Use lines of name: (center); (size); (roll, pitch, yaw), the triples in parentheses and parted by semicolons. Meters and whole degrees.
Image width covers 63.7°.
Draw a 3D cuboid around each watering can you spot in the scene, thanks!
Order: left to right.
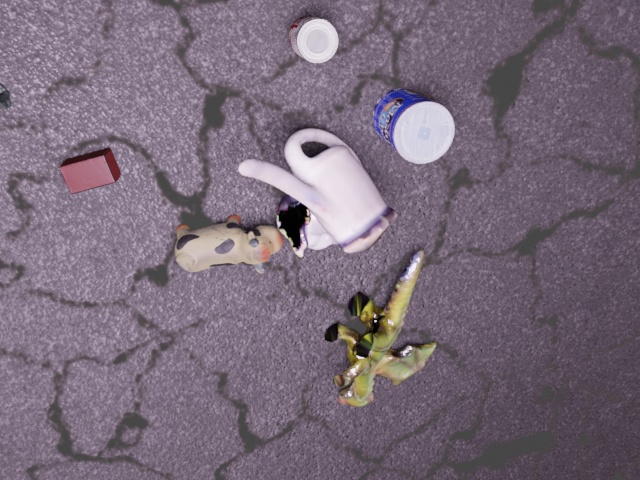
watering can: (0.011, -0.074, 0.814); (0.102, 0.352, 0.224); (-36, 91, 29)

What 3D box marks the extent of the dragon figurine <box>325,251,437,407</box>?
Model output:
dragon figurine: (0.157, 0.219, 1.114); (0.240, 0.124, 0.406); (28, 108, -38)

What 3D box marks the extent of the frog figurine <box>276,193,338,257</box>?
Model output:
frog figurine: (0.003, -0.049, 0.969); (0.161, 0.123, 0.136); (-19, 111, -42)
